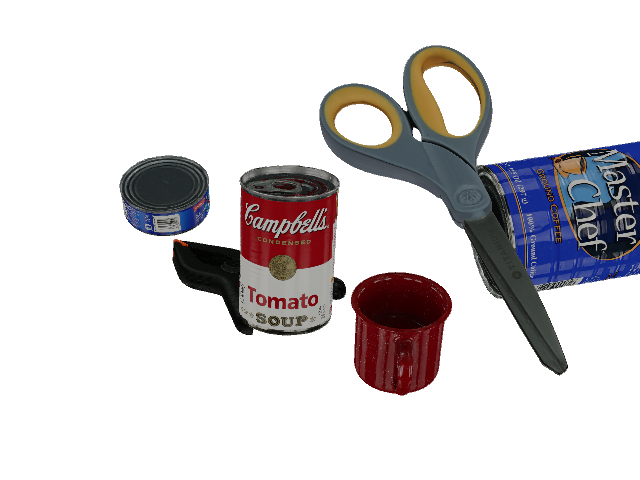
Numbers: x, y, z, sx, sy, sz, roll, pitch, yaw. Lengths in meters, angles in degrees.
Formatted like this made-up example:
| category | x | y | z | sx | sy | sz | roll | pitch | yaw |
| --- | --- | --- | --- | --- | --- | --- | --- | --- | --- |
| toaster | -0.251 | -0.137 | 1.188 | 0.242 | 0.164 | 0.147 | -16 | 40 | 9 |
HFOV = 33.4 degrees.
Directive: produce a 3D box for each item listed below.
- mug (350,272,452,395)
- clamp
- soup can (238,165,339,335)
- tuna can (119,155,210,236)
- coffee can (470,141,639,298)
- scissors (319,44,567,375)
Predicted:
| category | x | y | z | sx | sy | sz | roll | pitch | yaw |
| --- | --- | --- | --- | --- | --- | --- | --- | --- | --- |
| mug | 0.074 | 0.095 | 0.991 | 0.093 | 0.081 | 0.117 | -1 | 33 | -3 |
| clamp | -0.099 | 0.046 | 1.202 | 0.210 | 0.036 | 0.164 | 19 | 24 | 29 |
| soup can | -0.023 | 0.006 | 0.741 | 0.068 | 0.102 | 0.068 | 2 | 22 | -1 |
| tuna can | -0.150 | -0.043 | 1.035 | 0.086 | 0.034 | 0.086 | 0 | 42 | 0 |
| coffee can | 0.194 | -0.017 | 0.810 | 0.140 | 0.103 | 0.103 | -9 | 1 | -8 |
| scissors | 0.049 | -0.020 | 0.499 | 0.096 | 0.201 | 0.016 | -6 | -40 | 4 |
